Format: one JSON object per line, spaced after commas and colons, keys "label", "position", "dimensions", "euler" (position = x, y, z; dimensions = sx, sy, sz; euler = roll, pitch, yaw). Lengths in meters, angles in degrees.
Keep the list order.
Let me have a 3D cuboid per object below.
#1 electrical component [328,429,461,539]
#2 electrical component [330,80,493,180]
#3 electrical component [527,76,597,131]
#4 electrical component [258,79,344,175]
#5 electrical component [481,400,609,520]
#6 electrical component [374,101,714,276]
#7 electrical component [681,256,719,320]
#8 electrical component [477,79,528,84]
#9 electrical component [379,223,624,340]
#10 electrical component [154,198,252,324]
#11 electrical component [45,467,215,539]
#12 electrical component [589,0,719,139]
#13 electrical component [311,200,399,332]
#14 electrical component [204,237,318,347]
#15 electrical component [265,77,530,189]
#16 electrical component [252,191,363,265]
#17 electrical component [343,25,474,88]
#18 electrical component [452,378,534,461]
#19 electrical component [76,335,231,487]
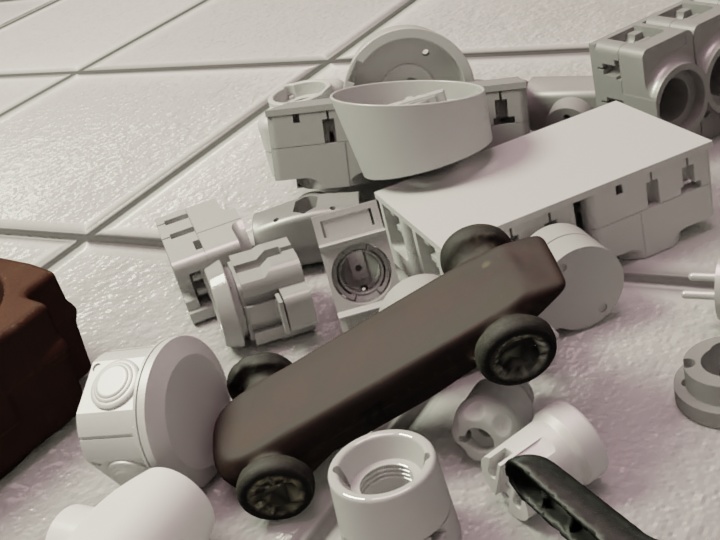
{"label": "electrical component", "position": [0.015, 0.106, 0.490], "dimensions": [0.055, 0.047, 0.055], "euler": [-12, 28, 6]}
{"label": "electrical component", "position": [0.037, -0.099, 0.712], "dimensions": [0.099, 0.064, 0.099], "euler": [-16, 16, 5]}
{"label": "electrical component", "position": [0.168, -0.121, 0.841], "dimensions": [0.077, 0.043, 0.079], "euler": [4, 40, 25]}
{"label": "electrical component", "position": [-0.046, -0.129, 0.943], "dimensions": [0.054, 0.059, 0.095], "euler": [0, 31, 27]}
{"label": "electrical component", "position": [0.085, 0.089, 0.498], "dimensions": [0.046, 0.040, 0.040], "euler": [-30, 31, -18]}
{"label": "electrical component", "position": [0.119, -0.039, 0.694], "dimensions": [0.186, 0.060, 0.105], "euler": [-22, 28, -13]}
{"label": "electrical component", "position": [0.214, 0.010, 0.575], "dimensions": [0.079, 0.043, 0.077], "euler": [2, 32, 29]}
{"label": "electrical component", "position": [0.115, -0.141, 0.909], "dimensions": [0.044, 0.044, 0.065], "euler": [-26, 25, -21]}
{"label": "electrical component", "position": [0.085, 0.025, 0.600], "dimensions": [0.138, 0.052, 0.073], "euler": [-20, 28, -9]}
{"label": "electrical component", "position": [-0.106, -0.009, 0.759], "dimensions": [0.056, 0.050, 0.089], "euler": [-20, 29, -10]}
{"label": "electrical component", "position": [-0.122, 0.133, 0.511], "dimensions": [0.079, 0.043, 0.077], "euler": [3, 32, 30]}
{"label": "electrical component", "position": [0.252, -0.148, 0.800], "dimensions": [0.150, 0.089, 0.062], "euler": [-27, 30, -22]}
{"label": "electrical component", "position": [0.000, 0.000, 0.672], "dimensions": [0.042, 0.081, 0.064], "euler": [-15, 5, -1]}
{"label": "electrical component", "position": [-0.065, 0.016, 0.686], "dimensions": [0.057, 0.058, 0.078], "euler": [-17, 28, -10]}
{"label": "electrical component", "position": [0.032, -0.104, 0.816], "dimensions": [0.186, 0.060, 0.105], "euler": [-5, 12, 6]}
{"label": "electrical component", "position": [-0.033, -0.033, 0.777], "dimensions": [0.077, 0.043, 0.079], "euler": [-11, 21, 6]}
{"label": "electrical component", "position": [0.039, -0.153, 0.900], "dimensions": [0.108, 0.108, 0.060], "euler": [-13, 22, 3]}
{"label": "electrical component", "position": [0.072, 0.068, 0.546], "dimensions": [0.035, 0.035, 0.061], "euler": [3, 30, 30]}
{"label": "electrical component", "position": [-0.107, 0.076, 0.571], "dimensions": [0.051, 0.080, 0.080], "euler": [-8, 28, 25]}
